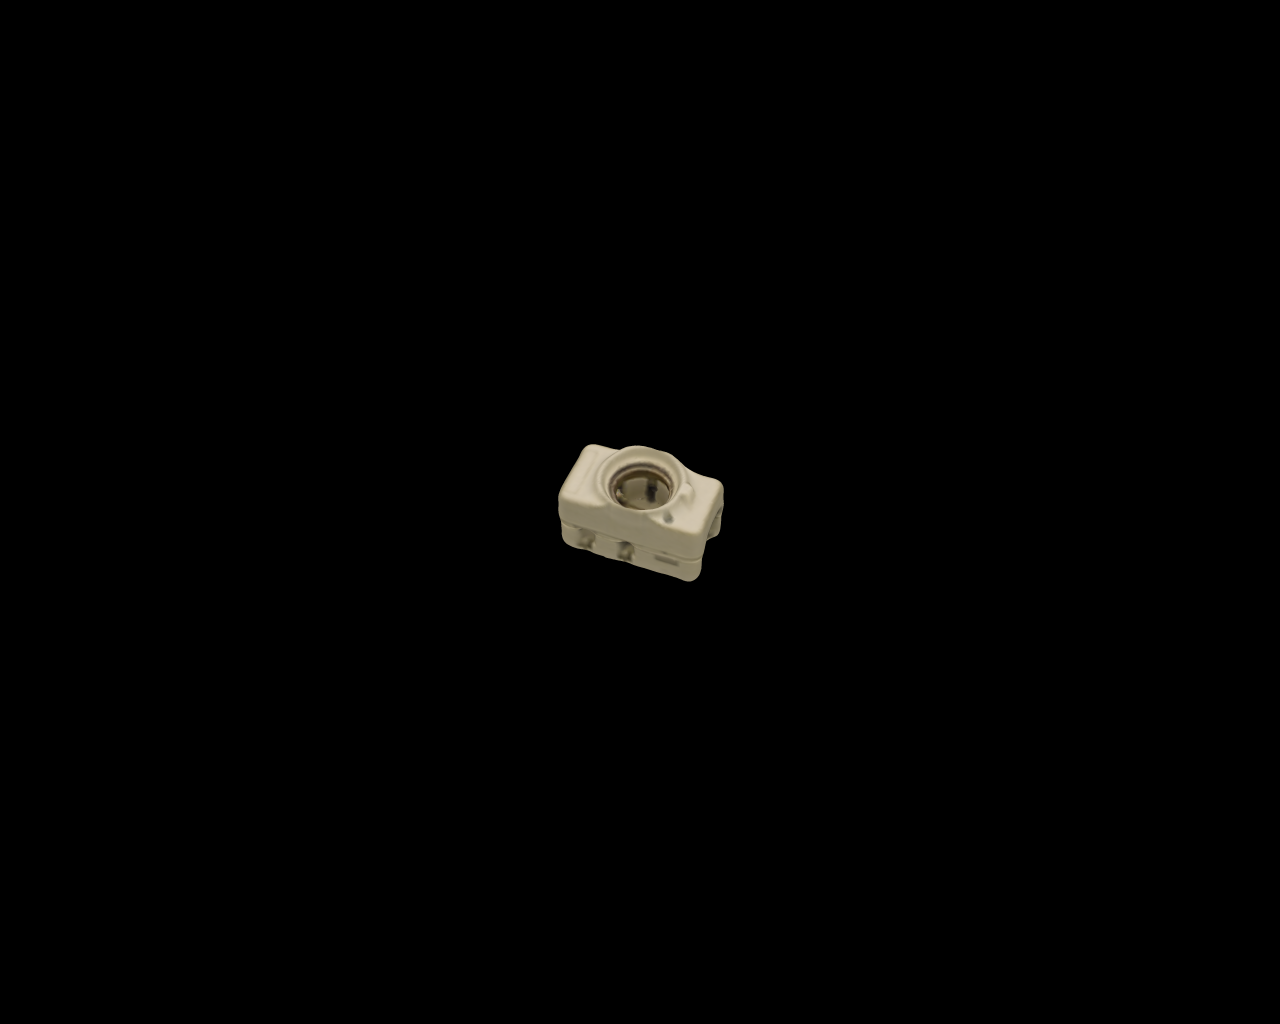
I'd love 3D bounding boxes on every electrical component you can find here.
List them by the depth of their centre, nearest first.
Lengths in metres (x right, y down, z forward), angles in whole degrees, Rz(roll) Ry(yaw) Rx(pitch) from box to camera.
[{"bbox_3d":[0.001,-0.003,0.650,0.089,0.050,0.055,17,-39,14],"label":"electrical component"}]
